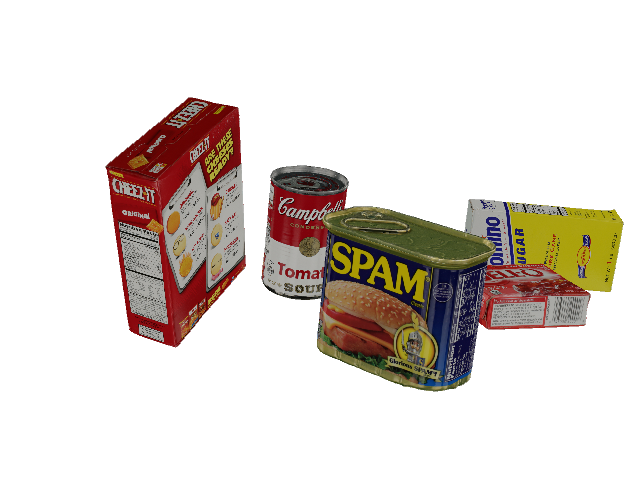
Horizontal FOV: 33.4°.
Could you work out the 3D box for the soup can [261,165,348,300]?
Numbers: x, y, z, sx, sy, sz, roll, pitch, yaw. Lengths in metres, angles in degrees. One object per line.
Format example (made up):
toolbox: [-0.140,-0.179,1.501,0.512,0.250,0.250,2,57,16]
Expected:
soup can: [-0.015,-0.007,0.939,0.068,0.102,0.068,6,22,-2]

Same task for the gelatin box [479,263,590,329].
gelatin box: [0.151,0.042,0.829,0.089,0.030,0.073,0,17,-19]

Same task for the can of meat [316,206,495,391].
can of meat: [0.047,0.034,0.632,0.102,0.084,0.057,19,22,36]

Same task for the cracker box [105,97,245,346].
cracker box: [-0.149,-0.021,1.143,0.072,0.214,0.164,14,38,21]

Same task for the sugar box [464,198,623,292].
sugar box: [0.258,0.006,1.256,0.176,0.093,0.048,3,21,-1]
